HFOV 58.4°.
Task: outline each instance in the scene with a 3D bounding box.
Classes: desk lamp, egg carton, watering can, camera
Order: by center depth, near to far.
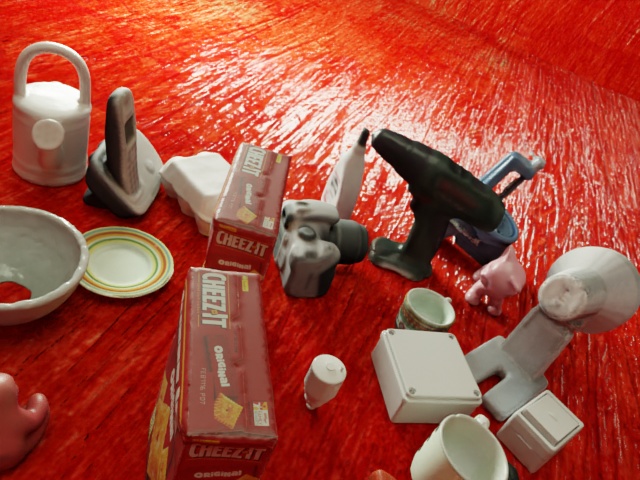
[{"bbox_3d":[0.311,0.113,0.764,0.204,0.213,0.117,-17,51,-41],"label":"desk lamp"},{"bbox_3d":[-0.368,-0.175,0.793,0.101,0.194,0.172,-14,49,-39],"label":"watering can"},{"bbox_3d":[0.008,0.003,0.842,0.137,0.101,0.143,6,39,-21],"label":"camera"},{"bbox_3d":[-0.170,-0.074,0.874,0.107,0.069,0.150,-19,53,-43],"label":"egg carton"}]

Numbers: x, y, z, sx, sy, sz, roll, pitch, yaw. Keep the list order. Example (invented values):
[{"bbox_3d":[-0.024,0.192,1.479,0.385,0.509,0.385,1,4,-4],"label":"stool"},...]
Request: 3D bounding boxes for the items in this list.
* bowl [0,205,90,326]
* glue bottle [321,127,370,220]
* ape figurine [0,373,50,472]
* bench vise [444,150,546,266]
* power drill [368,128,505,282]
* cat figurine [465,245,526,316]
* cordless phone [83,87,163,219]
[{"bbox_3d":[-0.346,0.039,0.634,0.167,0.075,0.167,14,37,-11],"label":"bowl"},{"bbox_3d":[0.047,-0.110,0.946,0.037,0.173,0.078,3,40,-25],"label":"glue bottle"},{"bbox_3d":[-0.283,0.153,0.506,0.078,0.092,0.076,11,37,-15],"label":"ape figurine"},{"bbox_3d":[0.263,-0.066,0.963,0.207,0.219,0.121,16,36,-9],"label":"bench vise"},{"bbox_3d":[0.154,-0.045,0.888,0.229,0.208,0.075,21,36,-1],"label":"power drill"},{"bbox_3d":[0.288,0.055,0.909,0.067,0.118,0.128,28,36,8],"label":"cat figurine"},{"bbox_3d":[-0.266,-0.138,0.807,0.094,0.185,0.147,15,37,-10],"label":"cordless phone"}]
